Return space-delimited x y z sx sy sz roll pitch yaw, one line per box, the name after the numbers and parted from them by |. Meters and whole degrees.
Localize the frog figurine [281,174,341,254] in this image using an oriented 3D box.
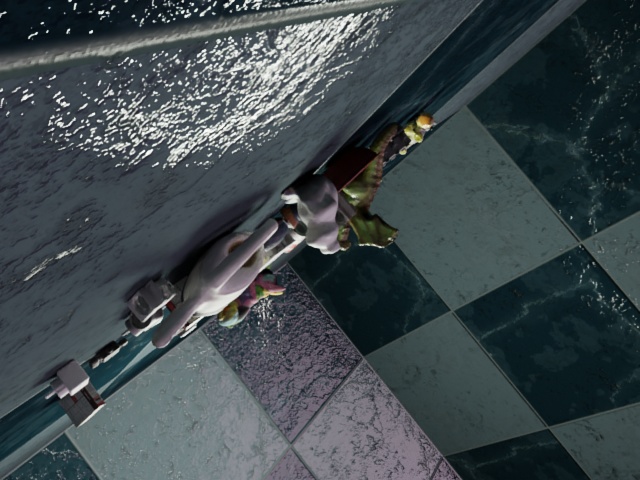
0.003 -0.054 1.072 0.124 0.160 0.135 -40 178 -20 | frog figurine

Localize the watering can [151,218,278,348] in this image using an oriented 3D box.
-0.203 0.084 0.954 0.354 0.104 0.220 -48 -176 -38 | watering can

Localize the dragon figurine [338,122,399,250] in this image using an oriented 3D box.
0.123 -0.097 1.327 0.124 0.243 0.403 -30 175 -41 | dragon figurine
